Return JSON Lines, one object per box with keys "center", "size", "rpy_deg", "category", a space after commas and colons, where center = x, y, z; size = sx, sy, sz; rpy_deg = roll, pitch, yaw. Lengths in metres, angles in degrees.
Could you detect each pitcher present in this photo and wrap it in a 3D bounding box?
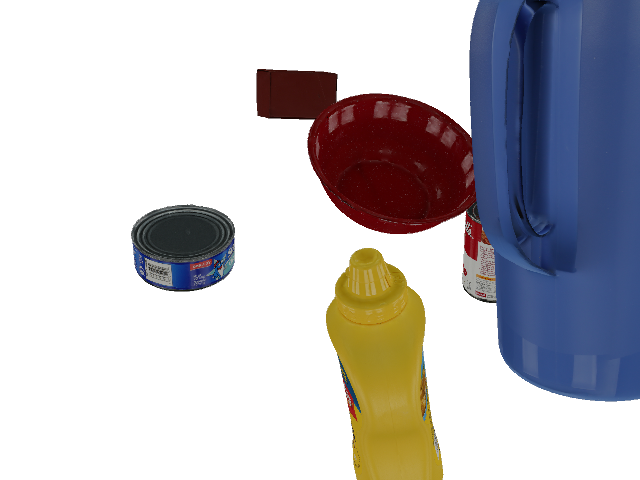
{"center": [0.141, -0.040, 0.551], "size": [0.149, 0.243, 0.145], "rpy_deg": [-3, 22, -1], "category": "pitcher"}

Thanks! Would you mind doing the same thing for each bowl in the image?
{"center": [0.063, -0.059, 0.963], "size": [0.162, 0.162, 0.055], "rpy_deg": [0, -40, -14], "category": "bowl"}

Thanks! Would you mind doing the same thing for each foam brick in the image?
{"center": [-0.026, -0.158, 1.157], "size": [0.078, 0.051, 0.053], "rpy_deg": [-1, 11, -18], "category": "foam brick"}

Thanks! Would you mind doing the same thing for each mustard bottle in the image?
{"center": [0.039, 0.082, 0.649], "size": [0.058, 0.191, 0.096], "rpy_deg": [-8, 40, 3], "category": "mustard bottle"}

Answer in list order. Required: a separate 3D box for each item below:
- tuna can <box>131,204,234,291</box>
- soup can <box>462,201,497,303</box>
{"center": [-0.114, 0.006, 0.893], "size": [0.086, 0.034, 0.086], "rpy_deg": [1, 33, -1], "category": "tuna can"}
{"center": [0.187, 0.007, 1.141], "size": [0.068, 0.102, 0.068], "rpy_deg": [-2, 34, 1], "category": "soup can"}
